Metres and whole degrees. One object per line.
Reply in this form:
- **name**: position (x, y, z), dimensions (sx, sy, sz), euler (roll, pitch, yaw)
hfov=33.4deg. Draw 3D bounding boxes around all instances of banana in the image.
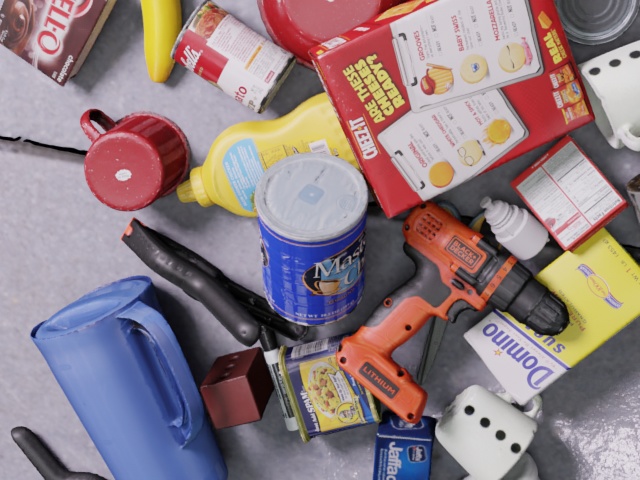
- **banana**: position (-0.171, -0.253, 1.033), dimensions (0.070, 0.037, 0.198), euler (-15, 102, 36)

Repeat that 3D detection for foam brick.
- **foam brick**: position (-0.085, 0.154, 1.112), dimensions (0.053, 0.078, 0.051), euler (-15, 105, 12)

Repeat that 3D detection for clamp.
- **clamp**: position (-0.296, 0.296, 1.202), dimensions (0.171, 0.039, 0.120), euler (32, 109, -2)
- **clamp**: position (-0.110, 0.045, 1.075), dimensions (0.210, 0.164, 0.036), euler (34, 95, 22)

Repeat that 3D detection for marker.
- **marker**: position (-0.043, 0.145, 1.134), dimensions (0.020, 0.020, 0.121), euler (-14, 103, 12)

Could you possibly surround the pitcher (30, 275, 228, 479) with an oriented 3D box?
- **pitcher**: position (-0.182, 0.168, 1.100), dimensions (0.145, 0.149, 0.243), euler (-23, 105, 2)

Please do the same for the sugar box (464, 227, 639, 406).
- **sugar box**: position (0.238, 0.075, 1.049), dimensions (0.176, 0.048, 0.093), euler (-42, 76, 13)

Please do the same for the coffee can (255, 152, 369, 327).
- **coffee can**: position (-0.007, 0.001, 1.012), dimensions (0.103, 0.102, 0.140), euler (6, 142, 6)

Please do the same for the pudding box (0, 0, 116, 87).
- **pudding box**: position (-0.258, -0.221, 1.038), dimensions (0.090, 0.039, 0.114), euler (35, 123, -2)

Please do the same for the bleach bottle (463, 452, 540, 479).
- **bleach bottle**: position (0.241, 0.352, 1.131), dimensions (0.103, 0.068, 0.251), euler (-30, 102, 16)

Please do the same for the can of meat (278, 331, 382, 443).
- **can of meat**: position (0.012, 0.151, 1.109), dimensions (0.084, 0.057, 0.102), euler (-15, 103, 10)

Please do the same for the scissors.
- **scissors**: position (0.115, 0.046, 1.085), dimensions (0.096, 0.016, 0.202), euler (31, 107, 0)

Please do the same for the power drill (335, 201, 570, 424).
- **power drill**: position (0.120, 0.082, 1.029), dimensions (0.184, 0.057, 0.187), euler (38, 92, 12)

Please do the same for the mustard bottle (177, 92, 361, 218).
- **mustard bottle**: position (-0.052, -0.073, 1.052), dimensions (0.192, 0.058, 0.096), euler (-18, 116, 12)

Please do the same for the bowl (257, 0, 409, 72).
- **bowl**: position (0.015, -0.232, 1.000), dimensions (0.162, 0.055, 0.162), euler (2, 106, 8)

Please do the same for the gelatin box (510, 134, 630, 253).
- **gelatin box**: position (0.239, -0.044, 1.019), dimensions (0.073, 0.030, 0.089), euler (-42, 72, 17)

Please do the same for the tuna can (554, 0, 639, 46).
- **tuna can**: position (0.250, -0.222, 0.980), dimensions (0.086, 0.033, 0.086), euler (2, 106, 8)

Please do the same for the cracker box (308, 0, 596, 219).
- **cracker box**: position (0.119, -0.142, 0.971), dimensions (0.213, 0.072, 0.164), euler (-26, 107, -1)

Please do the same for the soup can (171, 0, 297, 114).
- **soup can**: position (-0.082, -0.175, 1.023), dimensions (0.102, 0.068, 0.068), euler (33, 107, -2)

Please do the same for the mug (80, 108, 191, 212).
- **mug**: position (-0.191, -0.084, 1.057), dimensions (0.093, 0.081, 0.117), euler (-40, 97, 16)
